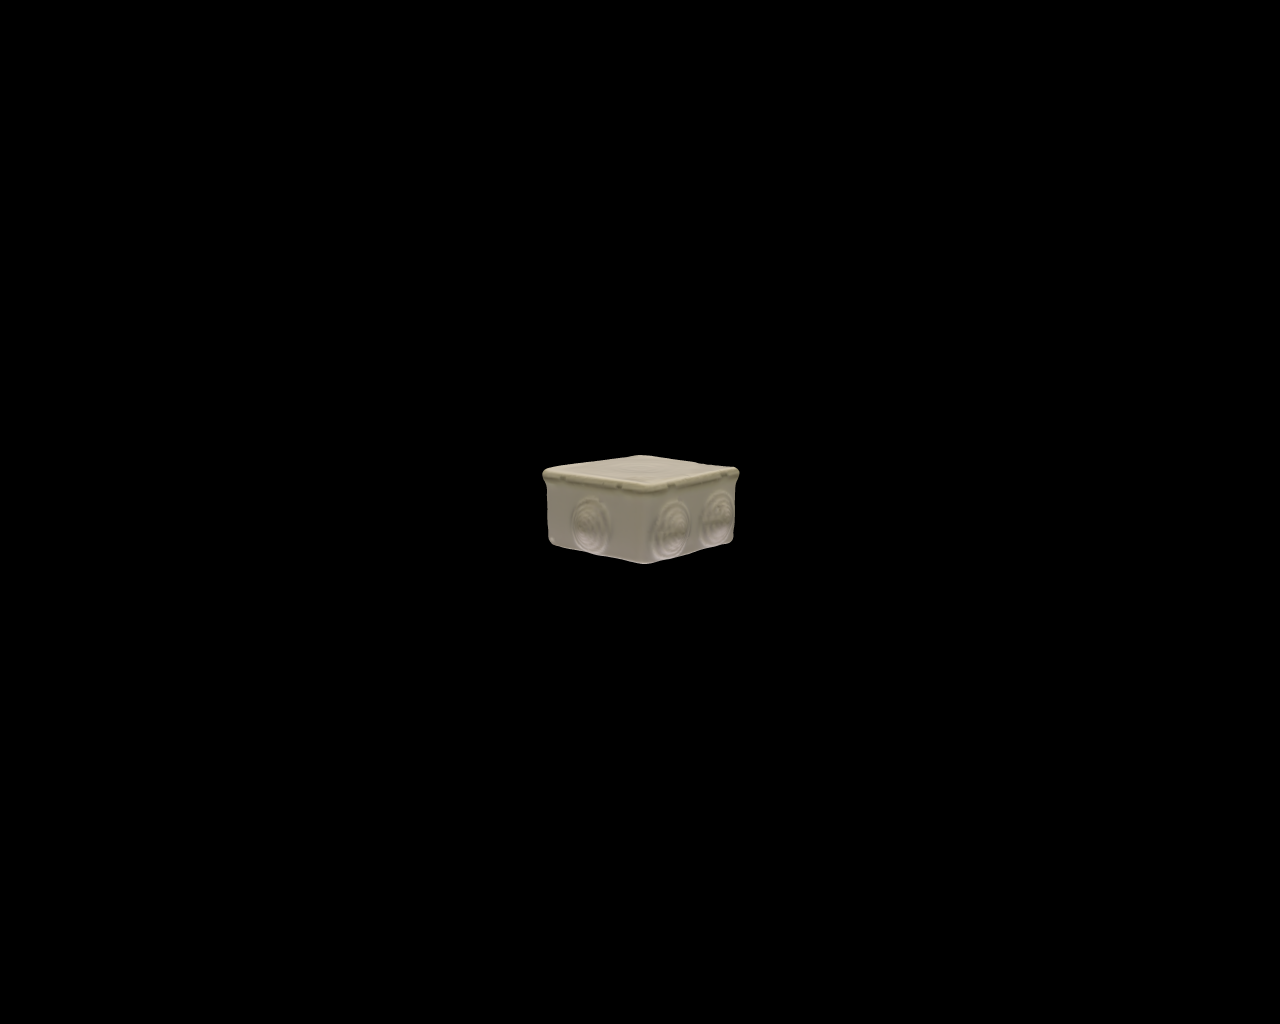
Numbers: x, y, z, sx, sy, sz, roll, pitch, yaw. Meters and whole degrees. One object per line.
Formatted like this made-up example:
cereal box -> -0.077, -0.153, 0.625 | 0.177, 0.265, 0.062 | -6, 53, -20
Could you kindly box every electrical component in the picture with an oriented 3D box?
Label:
electrical component -> 0.001, -0.003, 0.650 | 0.100, 0.048, 0.100 | 10, 15, 42
